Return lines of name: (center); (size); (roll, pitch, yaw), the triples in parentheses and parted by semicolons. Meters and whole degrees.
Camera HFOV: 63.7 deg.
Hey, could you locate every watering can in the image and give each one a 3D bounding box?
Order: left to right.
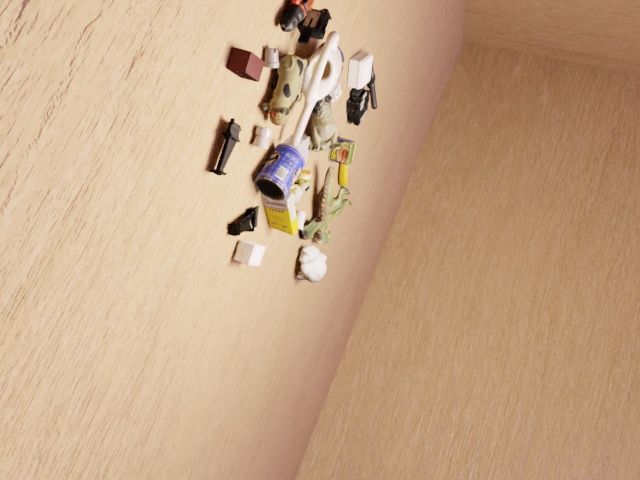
watering can: (-0.012, -0.458, 1.539); (0.229, 0.104, 0.341); (-69, -178, -60)

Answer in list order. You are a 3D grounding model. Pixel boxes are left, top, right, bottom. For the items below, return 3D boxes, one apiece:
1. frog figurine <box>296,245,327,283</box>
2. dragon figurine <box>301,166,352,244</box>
frog figurine: (-0.026, 0.086, 2.045); (0.139, 0.124, 0.156); (-26, 147, -40)
dragon figurine: (0.006, -0.100, 1.993); (0.246, 0.123, 0.402); (-57, 158, -17)
